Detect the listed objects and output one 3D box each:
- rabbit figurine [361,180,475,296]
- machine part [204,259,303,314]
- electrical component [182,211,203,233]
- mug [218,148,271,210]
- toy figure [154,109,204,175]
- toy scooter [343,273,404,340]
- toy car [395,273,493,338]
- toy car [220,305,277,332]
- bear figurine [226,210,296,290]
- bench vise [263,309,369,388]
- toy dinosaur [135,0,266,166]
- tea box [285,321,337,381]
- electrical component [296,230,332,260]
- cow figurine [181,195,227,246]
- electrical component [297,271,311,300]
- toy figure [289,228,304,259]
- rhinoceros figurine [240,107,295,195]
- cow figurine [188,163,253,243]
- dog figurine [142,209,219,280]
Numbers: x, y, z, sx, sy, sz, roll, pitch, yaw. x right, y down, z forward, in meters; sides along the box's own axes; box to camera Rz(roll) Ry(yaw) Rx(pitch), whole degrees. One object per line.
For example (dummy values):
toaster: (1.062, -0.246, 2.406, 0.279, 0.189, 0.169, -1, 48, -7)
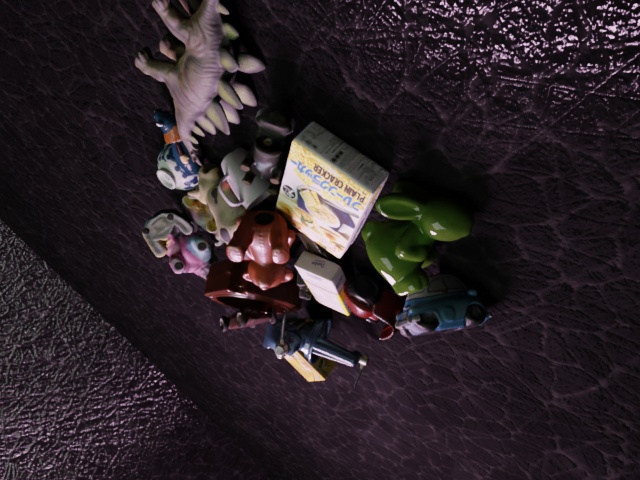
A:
rabbit figurine: (0.160, -0.021, 0.856, 0.159, 0.121, 0.170, 51, 129, -3)
machine part: (-0.153, 0.114, 1.259, 0.201, 0.087, 0.201, 20, 158, -31)
electrical component: (-0.361, -0.021, 1.367, 0.048, 0.119, 0.074, 21, 141, 29)
mug: (-0.152, -0.118, 1.049, 0.107, 0.109, 0.081, 53, 157, 3)
toy figure: (-0.293, -0.209, 1.122, 0.064, 0.058, 0.154, 40, 159, 46)
toy scooter: (0.124, 0.150, 1.110, 0.184, 0.075, 0.135, 29, 147, 9)
toy car: (0.207, 0.111, 0.937, 0.109, 0.162, 0.103, 131, 135, -65)
toy car: (-0.169, 0.180, 1.245, 0.202, 0.089, 0.053, 151, 116, -62)
bear figurine: (-0.110, 0.042, 1.044, 0.120, 0.132, 0.195, 5, 131, 0)
bench vise: (-0.003, 0.246, 1.267, 0.241, 0.128, 0.223, 20, -179, 17)
toy dinosaur: (-0.208, -0.273, 0.919, 0.198, 0.105, 0.471, 40, 153, -6)
tea box: (-0.047, 0.309, 1.484, 0.169, 0.068, 0.098, 47, 148, -12)
electrical component: (-0.003, -0.004, 1.084, 0.102, 0.045, 0.078, 54, 162, -19)
cow figurine: (-0.259, -0.041, 1.282, 0.167, 0.068, 0.098, 48, 154, -5)
electrical component: (-0.031, 0.085, 1.201, 0.021, 0.094, 0.063, -3, 168, 18)
toy figure: (-0.124, -0.008, 1.160, 0.180, 0.089, 0.082, 23, 136, 30)
rhinoceros figurine: (-0.086, -0.154, 0.935, 0.073, 0.112, 0.190, 22, 159, -1)
cow figurine: (-0.202, -0.078, 1.126, 0.127, 0.085, 0.195, -39, 68, 32)
dog figurine: (-0.325, 0.018, 1.316, 0.191, 0.108, 0.219, 45, 175, 3)
